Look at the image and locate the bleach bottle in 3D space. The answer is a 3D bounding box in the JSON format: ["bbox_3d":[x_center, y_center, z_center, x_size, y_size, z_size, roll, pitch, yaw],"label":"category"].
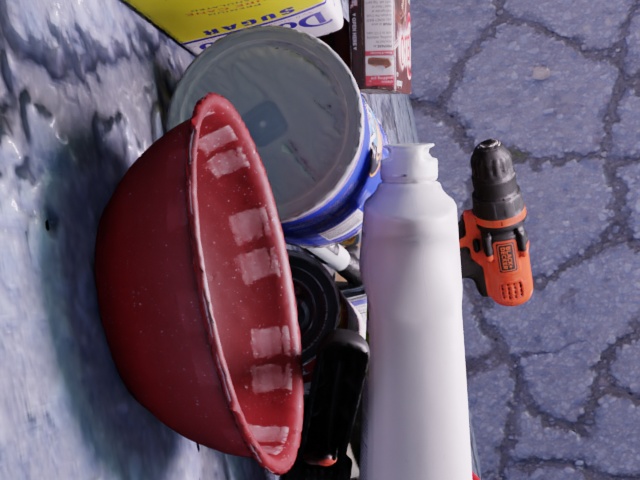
[{"bbox_3d":[0.050,0.074,0.577,0.102,0.068,0.251,-108,-164,-82],"label":"bleach bottle"}]

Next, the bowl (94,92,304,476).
[{"bbox_3d":[-0.052,0.022,0.453,0.162,0.055,0.162,-11,90,-80],"label":"bowl"}]

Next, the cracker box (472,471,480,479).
[{"bbox_3d":[0.126,0.297,0.984,0.214,0.072,0.164,-143,-140,-75],"label":"cracker box"}]

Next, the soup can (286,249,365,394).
[{"bbox_3d":[-0.012,0.051,0.620,0.102,0.068,0.068,53,28,-70],"label":"soup can"}]

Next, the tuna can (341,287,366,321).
[{"bbox_3d":[0.014,0.054,0.717,0.086,0.086,0.034,-19,97,-80],"label":"tuna can"}]

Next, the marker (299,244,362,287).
[{"bbox_3d":[-0.005,0.001,0.726,0.121,0.020,0.020,36,38,-40],"label":"marker"}]

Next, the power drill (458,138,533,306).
[{"bbox_3d":[0.116,-0.004,1.078,0.057,0.188,0.184,-80,158,-62],"label":"power drill"}]

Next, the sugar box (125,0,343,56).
[{"bbox_3d":[-0.047,-0.139,0.557,0.176,0.093,0.048,25,55,-78],"label":"sugar box"}]

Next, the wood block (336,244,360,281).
[{"bbox_3d":[0.061,0.036,1.006,0.091,0.090,0.206,-90,165,-52],"label":"wood block"}]

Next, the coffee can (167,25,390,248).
[{"bbox_3d":[-0.016,-0.052,0.606,0.140,0.103,0.103,28,52,-78],"label":"coffee can"}]

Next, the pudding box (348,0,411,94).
[{"bbox_3d":[0.049,-0.160,0.838,0.113,0.039,0.090,-29,117,-75],"label":"pudding box"}]

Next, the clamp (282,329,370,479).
[{"bbox_3d":[0.000,0.121,0.578,0.210,0.036,0.164,-79,179,-88],"label":"clamp"}]

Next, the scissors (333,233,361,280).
[{"bbox_3d":[-0.005,-0.012,0.858,0.096,0.016,0.202,46,-16,4],"label":"scissors"}]

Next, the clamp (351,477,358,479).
[{"bbox_3d":[0.039,0.220,0.736,0.120,0.039,0.171,-35,-145,55],"label":"clamp"}]
